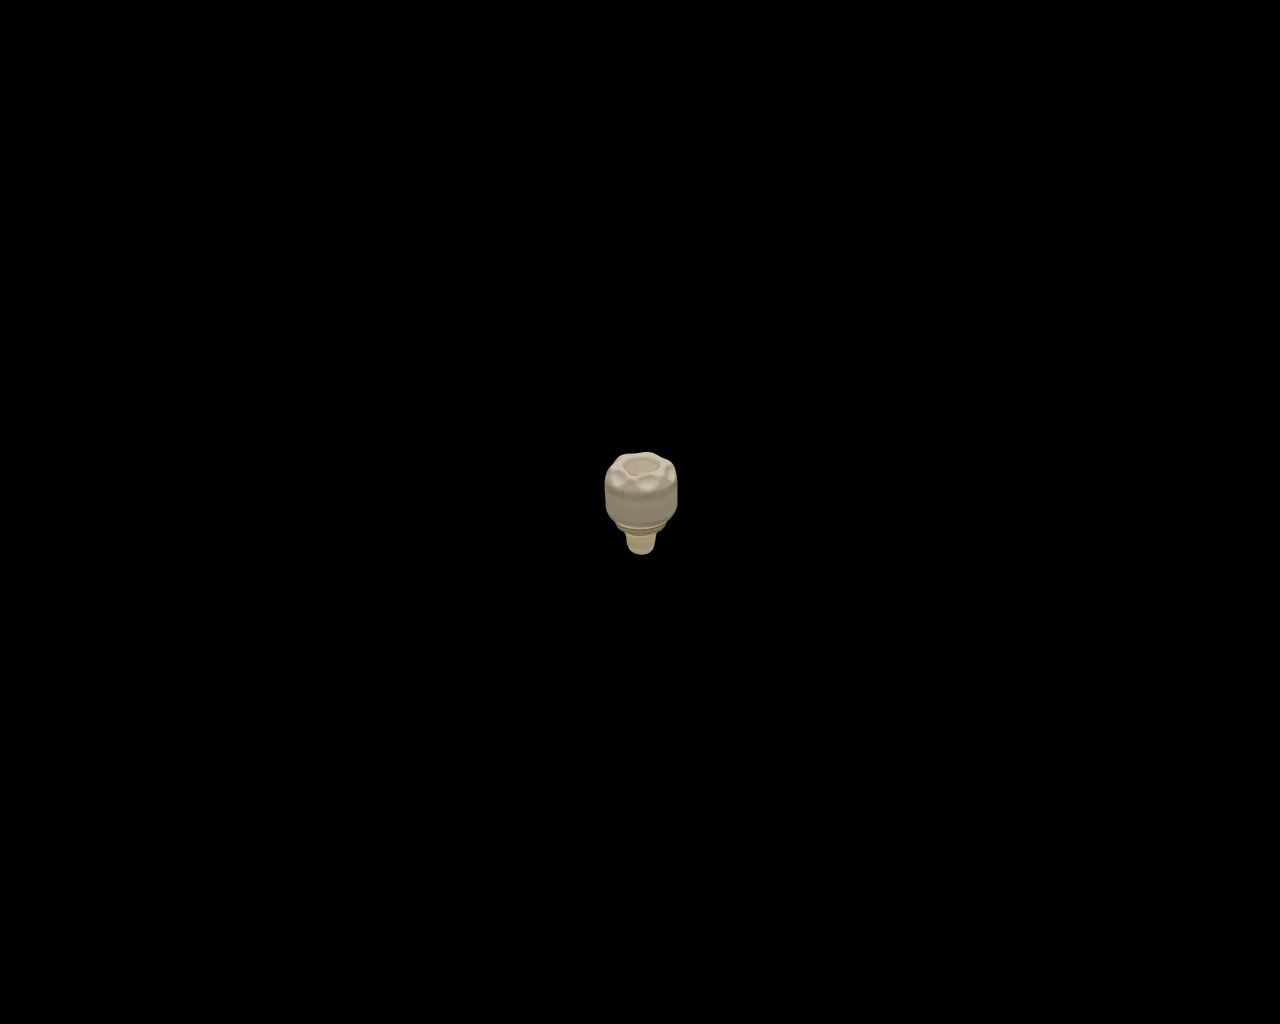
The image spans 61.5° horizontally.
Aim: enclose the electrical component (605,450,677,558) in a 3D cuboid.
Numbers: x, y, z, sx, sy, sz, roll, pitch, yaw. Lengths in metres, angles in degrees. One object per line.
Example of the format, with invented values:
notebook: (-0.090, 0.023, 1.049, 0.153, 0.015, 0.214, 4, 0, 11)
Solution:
electrical component: (0.001, -0.003, 0.650, 0.043, 0.062, 0.043, 0, 29, 0)
